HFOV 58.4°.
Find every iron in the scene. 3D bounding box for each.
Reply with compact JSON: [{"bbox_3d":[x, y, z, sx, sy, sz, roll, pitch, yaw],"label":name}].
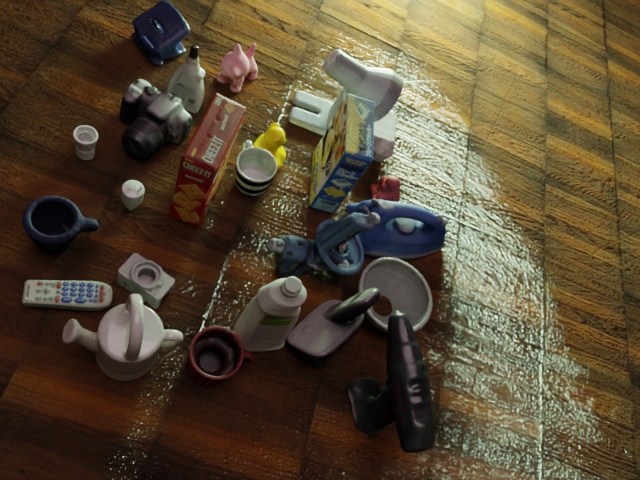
[{"bbox_3d":[0.191,-0.035,1.253,0.259,0.141,0.118,8,60,-19],"label":"iron"}]

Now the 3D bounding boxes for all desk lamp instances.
[{"bbox_3d":[0.059,-0.330,1.314,0.203,0.213,0.118,18,58,-13],"label":"desk lamp"}]

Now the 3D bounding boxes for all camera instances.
[{"bbox_3d":[-0.350,-0.243,1.161,0.143,0.100,0.137,34,55,-3],"label":"camera"}]

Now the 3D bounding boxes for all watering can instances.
[{"bbox_3d":[-0.308,0.153,0.907,0.173,0.193,0.101,-18,71,-30],"label":"watering can"}]

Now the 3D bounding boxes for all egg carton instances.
[{"bbox_3d":[0.131,-0.267,1.397,0.107,0.069,0.150,14,59,-15],"label":"egg carton"}]

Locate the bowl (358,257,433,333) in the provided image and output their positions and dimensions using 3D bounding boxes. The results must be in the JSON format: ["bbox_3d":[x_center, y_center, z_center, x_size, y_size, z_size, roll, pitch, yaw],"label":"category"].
[{"bbox_3d":[0.144,0.125,1.186,0.168,0.074,0.167,10,60,-18],"label":"bowl"}]

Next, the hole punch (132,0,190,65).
[{"bbox_3d":[-0.357,-0.467,1.286,0.101,0.091,0.108,-34,80,-33],"label":"hole punch"}]

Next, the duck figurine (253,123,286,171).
[{"bbox_3d":[-0.104,-0.208,1.255,0.078,0.086,0.104,10,60,-18],"label":"duck figurine"}]

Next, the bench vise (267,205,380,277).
[{"bbox_3d":[0.015,0.014,1.104,0.208,0.219,0.121,-15,70,-29],"label":"bench vise"}]

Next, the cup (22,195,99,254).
[{"bbox_3d":[-0.449,-0.016,0.999,0.118,0.095,0.091,4,62,-21],"label":"cup"}]

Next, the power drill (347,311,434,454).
[{"bbox_3d":[0.126,0.265,1.021,0.076,0.208,0.229,-3,65,-24],"label":"power drill"}]

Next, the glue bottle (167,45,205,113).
[{"bbox_3d":[-0.275,-0.343,1.204,0.078,0.173,0.037,23,57,-10],"label":"glue bottle"}]

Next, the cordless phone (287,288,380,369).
[{"bbox_3d":[0.029,0.151,1.057,0.094,0.185,0.148,45,56,5],"label":"cordless phone"}]

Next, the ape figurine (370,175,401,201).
[{"bbox_3d":[0.155,-0.116,1.312,0.076,0.092,0.078,43,56,4],"label":"ape figurine"}]

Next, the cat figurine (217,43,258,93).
[{"bbox_3d":[-0.184,-0.404,1.309,0.067,0.117,0.128,36,55,-1],"label":"cat figurine"}]
